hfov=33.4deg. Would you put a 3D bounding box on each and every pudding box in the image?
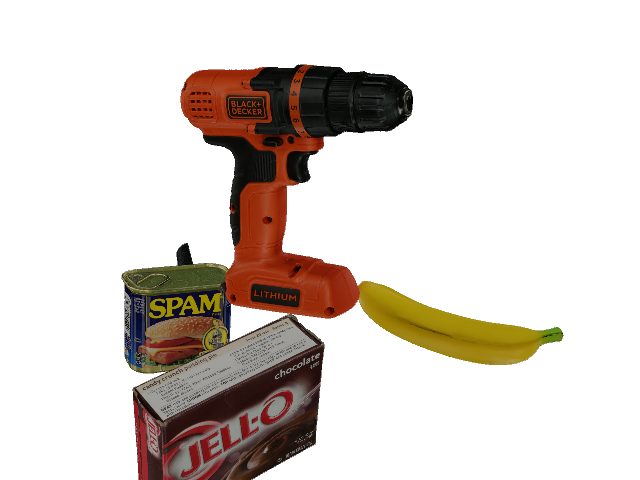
[{"bbox_3d":[-0.053,0.104,0.626,0.113,0.090,0.039,-26,49,-31],"label":"pudding box"}]

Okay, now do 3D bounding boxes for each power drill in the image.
[{"bbox_3d":[-0.014,-0.039,0.802,0.185,0.188,0.057,6,20,29],"label":"power drill"}]

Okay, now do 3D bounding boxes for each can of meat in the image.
[{"bbox_3d":[-0.133,0.072,0.993,0.102,0.084,0.057,-5,20,-24],"label":"can of meat"}]

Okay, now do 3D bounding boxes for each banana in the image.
[{"bbox_3d":[0.105,0.074,0.929,0.198,0.037,0.069,15,14,29],"label":"banana"}]

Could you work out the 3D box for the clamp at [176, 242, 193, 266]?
[{"bbox_3d":[-0.130,0.060,1.250,0.120,0.039,0.171,-4,38,15],"label":"clamp"}]
